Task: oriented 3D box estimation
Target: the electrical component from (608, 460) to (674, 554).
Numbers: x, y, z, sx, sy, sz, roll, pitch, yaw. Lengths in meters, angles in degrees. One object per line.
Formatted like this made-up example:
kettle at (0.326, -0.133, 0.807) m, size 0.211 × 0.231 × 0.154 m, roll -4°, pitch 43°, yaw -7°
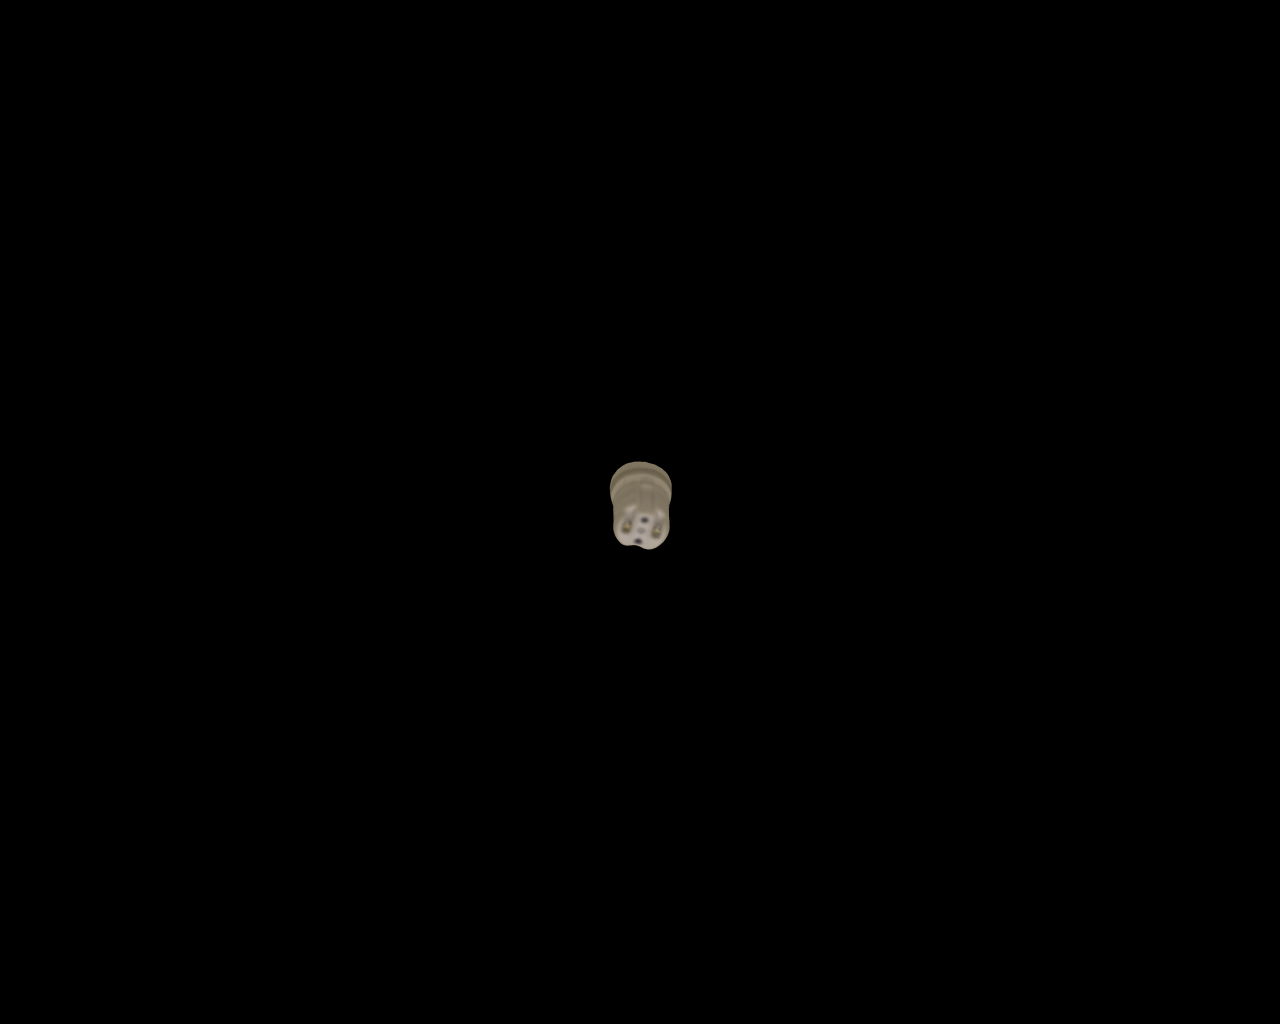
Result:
electrical component at (0.001, -0.003, 0.650) m, size 0.040 × 0.040 × 0.046 m, roll 0°, pitch 41°, yaw 0°
